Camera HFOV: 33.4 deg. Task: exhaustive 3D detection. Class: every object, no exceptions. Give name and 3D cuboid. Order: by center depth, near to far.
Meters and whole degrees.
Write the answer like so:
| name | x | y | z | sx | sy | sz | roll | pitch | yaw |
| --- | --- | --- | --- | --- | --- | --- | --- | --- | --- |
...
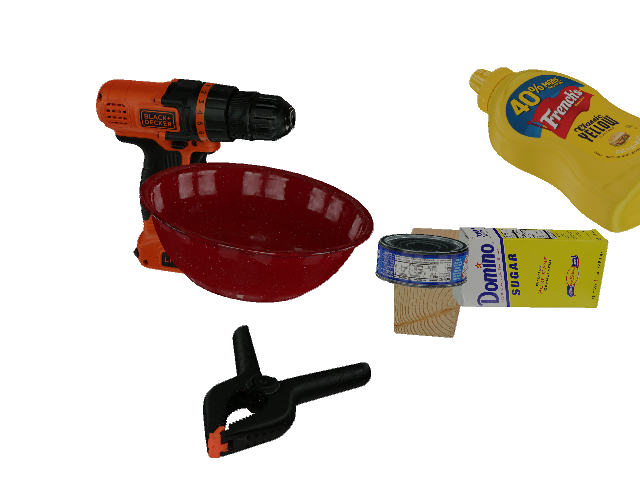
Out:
| name | x | y | z | sx | sy | sz | roll | pitch | yaw |
| --- | --- | --- | --- | --- | --- | --- | --- | --- | --- |
| bowl | -0.047 | -0.001 | 0.740 | 0.162 | 0.055 | 0.162 | 9 | 22 | -4 |
| mustard bottle | 0.191 | -0.086 | 0.845 | 0.096 | 0.058 | 0.192 | -34 | 52 | -21 |
| power drill | -0.110 | -0.058 | 0.988 | 0.184 | 0.188 | 0.057 | 8 | 31 | 15 |
| tuna can | 0.095 | 0.018 | 0.994 | 0.086 | 0.034 | 0.086 | 3 | 12 | -1 |
| clamp | -0.048 | 0.159 | 1.097 | 0.165 | 0.036 | 0.209 | 11 | 27 | 16 |
| sugar box | 0.254 | 0.034 | 1.302 | 0.176 | 0.093 | 0.048 | -1 | 21 | -9 |
| wood block | 0.171 | 0.060 | 1.627 | 0.091 | 0.090 | 0.206 | 4 | 23 | 11 |
